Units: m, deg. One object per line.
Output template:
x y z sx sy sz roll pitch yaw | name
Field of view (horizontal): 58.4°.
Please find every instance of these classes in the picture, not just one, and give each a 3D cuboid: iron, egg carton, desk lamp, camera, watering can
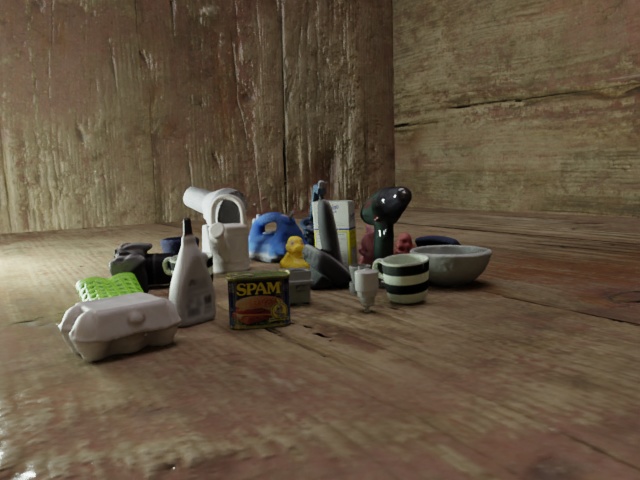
-0.143 -0.017 1.640 0.119 0.141 0.257 -8 9 -41 | iron
-0.278 0.119 0.804 0.151 0.069 0.107 -7 9 -41 | egg carton
-0.301 -0.040 1.569 0.202 0.213 0.118 2 8 32 | desk lamp
-0.373 0.057 1.238 0.137 0.101 0.143 -3 7 -9 | camera
-0.229 -0.018 1.440 0.101 0.194 0.172 -3 7 -13 | watering can

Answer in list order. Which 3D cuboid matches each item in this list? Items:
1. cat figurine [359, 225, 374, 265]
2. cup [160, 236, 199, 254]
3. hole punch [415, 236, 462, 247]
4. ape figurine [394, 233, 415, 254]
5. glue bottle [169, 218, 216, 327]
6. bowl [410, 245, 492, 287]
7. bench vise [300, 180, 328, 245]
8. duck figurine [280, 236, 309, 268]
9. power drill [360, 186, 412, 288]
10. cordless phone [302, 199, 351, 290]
0.122 0.021 1.345 0.067 0.118 0.128 -2 7 -1 | cat figurine
-0.333 0.040 1.397 0.091 0.095 0.118 0 7 16 | cup
0.280 0.031 1.332 0.108 0.091 0.101 2 8 31 | hole punch
0.200 0.029 1.368 0.077 0.092 0.076 4 9 42 | ape figurine
-0.210 0.050 0.931 0.037 0.173 0.078 4 9 39 | glue bottle
0.270 0.056 1.190 0.167 0.075 0.167 -2 7 0 | bowl
-0.019 -0.064 1.674 0.122 0.220 0.206 -6 8 -33 | bench vise
-0.063 0.032 1.435 0.078 0.086 0.104 -4 7 -19 | duck figurine
0.142 -0.009 1.202 0.076 0.208 0.229 -3 7 -13 | power drill
0.011 0.004 1.220 0.094 0.185 0.147 -4 7 -17 | cordless phone
